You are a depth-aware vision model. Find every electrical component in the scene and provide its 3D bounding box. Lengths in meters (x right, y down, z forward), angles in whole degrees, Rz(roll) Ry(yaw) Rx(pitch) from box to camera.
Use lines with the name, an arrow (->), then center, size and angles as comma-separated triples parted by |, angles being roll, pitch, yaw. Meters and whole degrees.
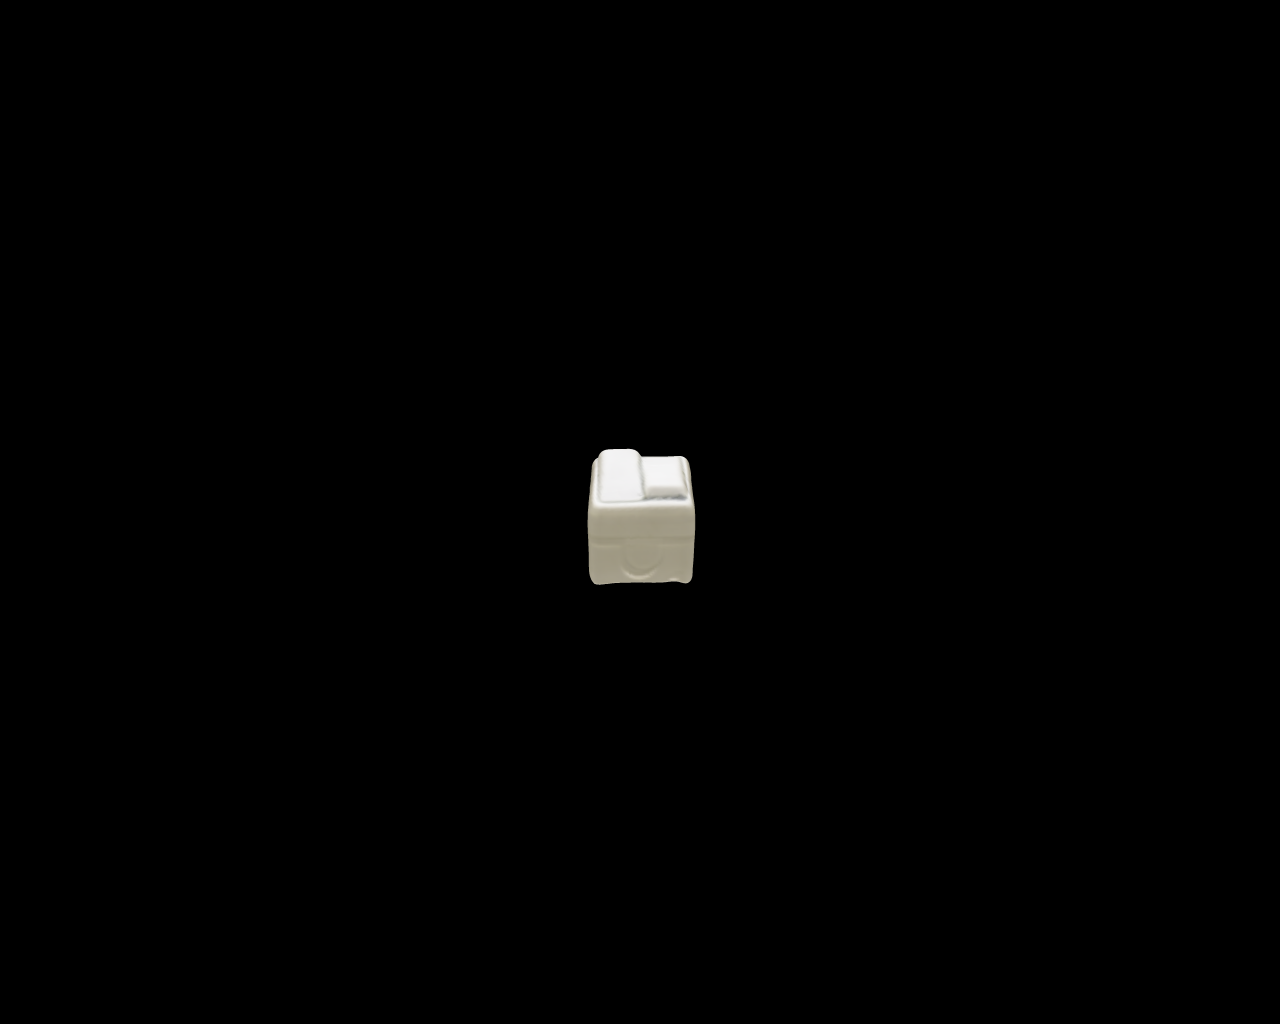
electrical component -> 0.001, -0.003, 0.650 | 0.062, 0.061, 0.096 | 0, 25, 0
